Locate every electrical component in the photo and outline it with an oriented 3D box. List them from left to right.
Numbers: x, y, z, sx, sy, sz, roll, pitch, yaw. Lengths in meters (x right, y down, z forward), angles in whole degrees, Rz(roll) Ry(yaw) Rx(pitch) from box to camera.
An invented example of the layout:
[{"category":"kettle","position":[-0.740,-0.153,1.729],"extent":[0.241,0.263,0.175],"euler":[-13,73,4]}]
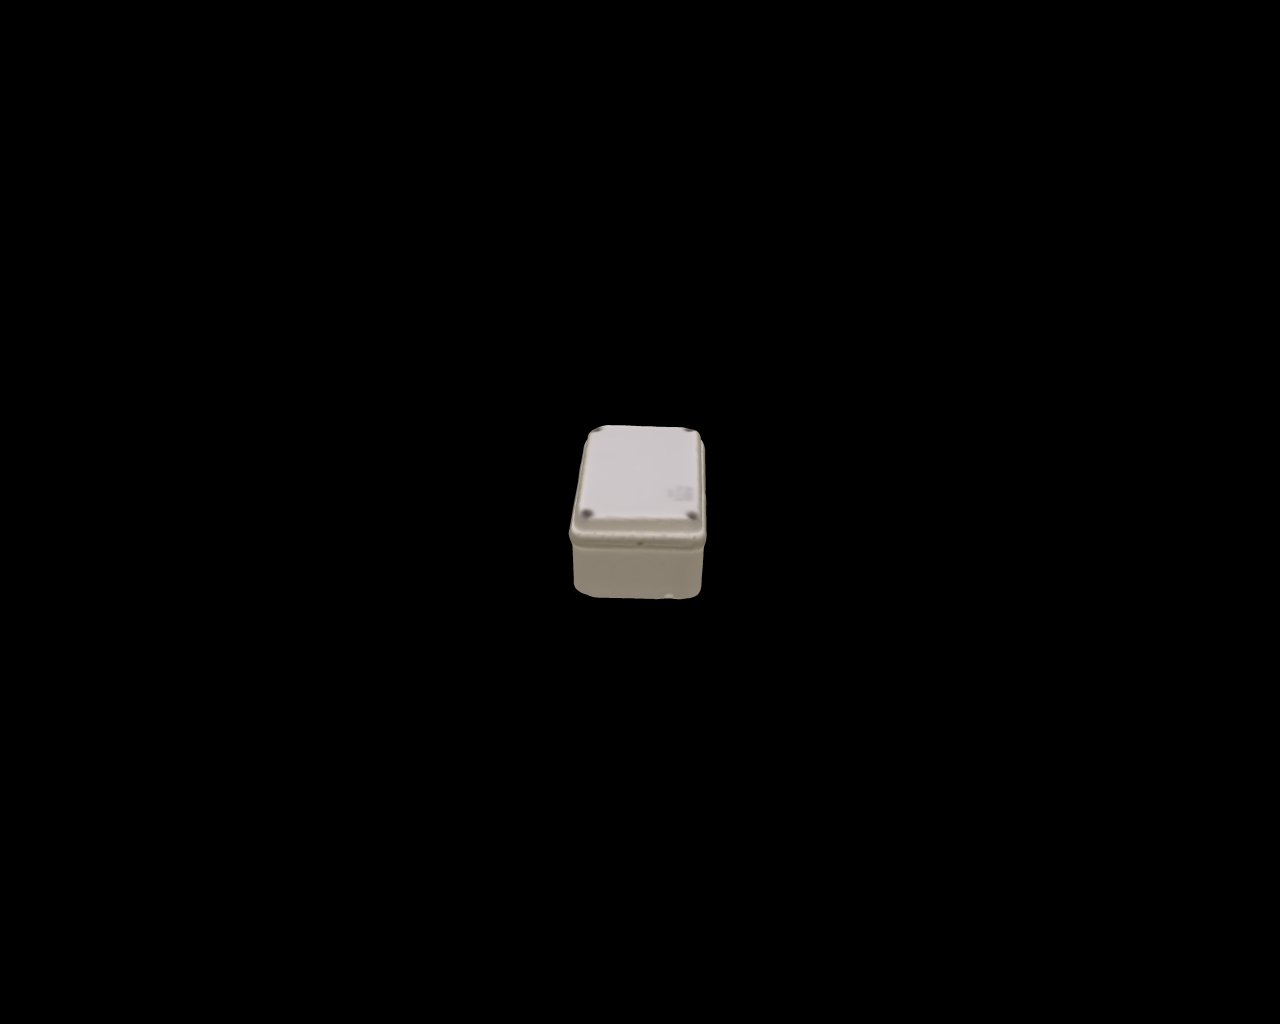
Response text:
[{"category":"electrical component","position":[0.001,-0.003,0.650],"extent":[0.078,0.057,0.113],"euler":[1,35,2]}]
